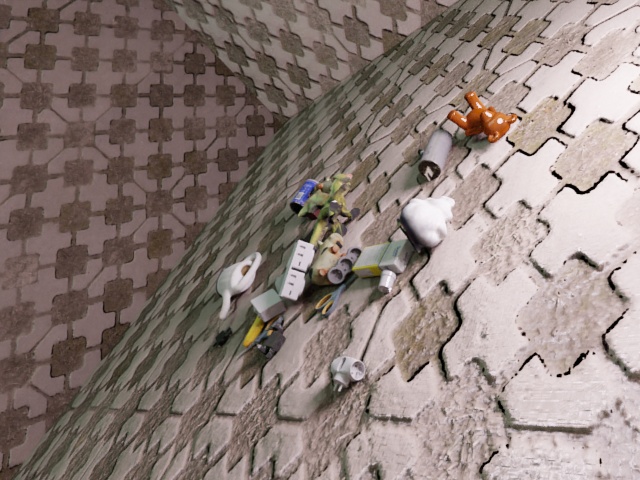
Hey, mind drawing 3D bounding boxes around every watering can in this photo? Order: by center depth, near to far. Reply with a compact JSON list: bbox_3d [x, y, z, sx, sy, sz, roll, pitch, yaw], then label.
[{"bbox_3d":[-0.360,0.190,2.118,0.222,0.103,0.355,-21,31,49],"label":"watering can"}]

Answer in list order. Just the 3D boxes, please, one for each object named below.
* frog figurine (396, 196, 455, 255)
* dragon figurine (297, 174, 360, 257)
[{"bbox_3d":[0.291,-0.058,1.355,0.159,0.120,0.140,-35,54,3],"label":"frog figurine"},{"bbox_3d":[0.006,-0.095,1.890,0.415,0.120,0.244,-52,30,-15],"label":"dragon figurine"}]
